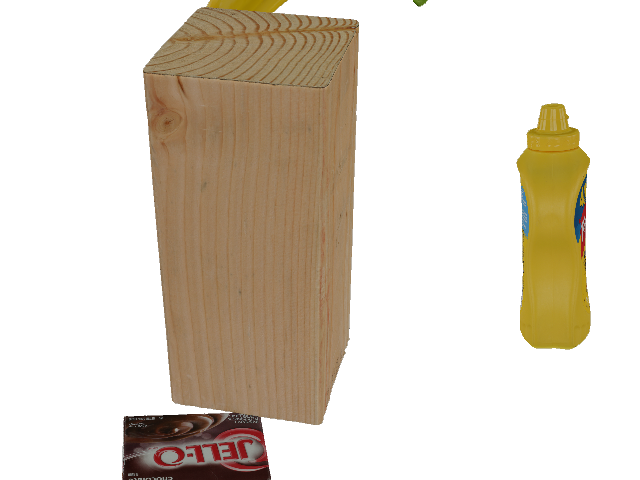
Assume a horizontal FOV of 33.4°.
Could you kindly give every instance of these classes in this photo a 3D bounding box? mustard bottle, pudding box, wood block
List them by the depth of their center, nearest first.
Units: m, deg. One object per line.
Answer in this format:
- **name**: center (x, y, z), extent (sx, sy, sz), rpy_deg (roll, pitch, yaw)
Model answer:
- **wood block**: center (-0.033, -0.011, 0.582), extent (0.091, 0.206, 0.090), rpy_deg (7, 33, 11)
- **pudding box**: center (-0.097, 0.174, 0.829), extent (0.113, 0.039, 0.090), rpy_deg (-2, 25, -8)
- **mustard bottle**: center (0.190, -0.015, 0.868), extent (0.058, 0.192, 0.096), rpy_deg (0, 17, 16)

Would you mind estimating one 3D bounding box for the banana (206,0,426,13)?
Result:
- **banana**: center (-0.008, -0.170, 0.698), extent (0.197, 0.069, 0.037), rpy_deg (-24, -9, -33)
